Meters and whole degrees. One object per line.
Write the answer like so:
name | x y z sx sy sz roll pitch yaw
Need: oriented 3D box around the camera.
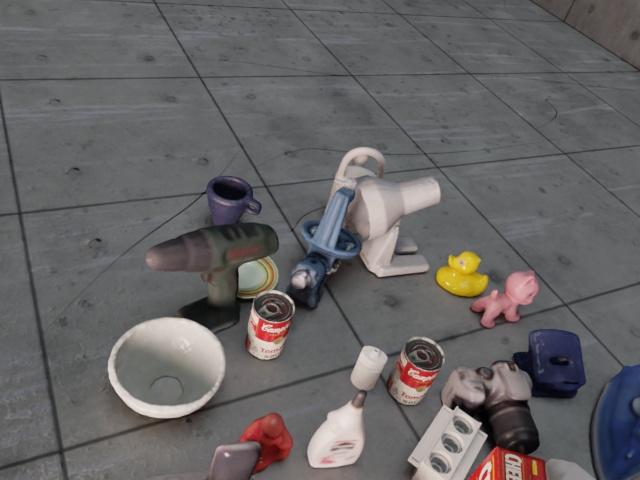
camera | 0.290 0.272 0.926 0.143 0.101 0.136 4 42 -14

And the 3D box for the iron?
iron | 0.544 0.293 0.958 0.118 0.141 0.259 34 43 19

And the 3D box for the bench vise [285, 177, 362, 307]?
bench vise | 0.021 0.007 1.039 0.121 0.220 0.207 14 40 -3

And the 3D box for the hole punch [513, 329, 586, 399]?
hole punch | 0.423 0.223 1.034 0.109 0.091 0.101 5 42 -13

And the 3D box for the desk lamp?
desk lamp | 0.141 -0.036 1.133 0.204 0.213 0.117 -5 45 -23

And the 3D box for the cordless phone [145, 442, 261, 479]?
cordless phone | -0.145 0.289 0.692 0.148 0.185 0.094 -1 43 -20

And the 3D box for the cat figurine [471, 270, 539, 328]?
cat figurine | 0.377 0.105 1.130 0.128 0.118 0.067 -9 47 -27

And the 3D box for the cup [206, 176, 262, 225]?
cup | -0.173 -0.062 1.146 0.117 0.095 0.092 25 41 10

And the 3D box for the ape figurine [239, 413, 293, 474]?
ape figurine | -0.074 0.276 0.803 0.078 0.092 0.076 14 41 -3

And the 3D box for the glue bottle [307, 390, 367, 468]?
glue bottle | 0.035 0.260 0.796 0.078 0.173 0.037 -2 44 -20

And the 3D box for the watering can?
watering can | 0.076 -0.120 1.220 0.101 0.194 0.172 -3 44 -21

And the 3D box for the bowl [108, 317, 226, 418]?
bowl | -0.225 0.200 0.850 0.167 0.075 0.167 10 41 -8

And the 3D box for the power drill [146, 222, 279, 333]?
power drill | -0.174 0.060 0.921 0.230 0.208 0.075 -23 54 -37

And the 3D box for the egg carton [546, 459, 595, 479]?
egg carton | 0.380 0.400 0.837 0.150 0.069 0.107 38 45 23

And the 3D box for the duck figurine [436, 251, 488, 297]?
duck figurine | 0.301 0.063 1.175 0.104 0.086 0.077 17 40 0
